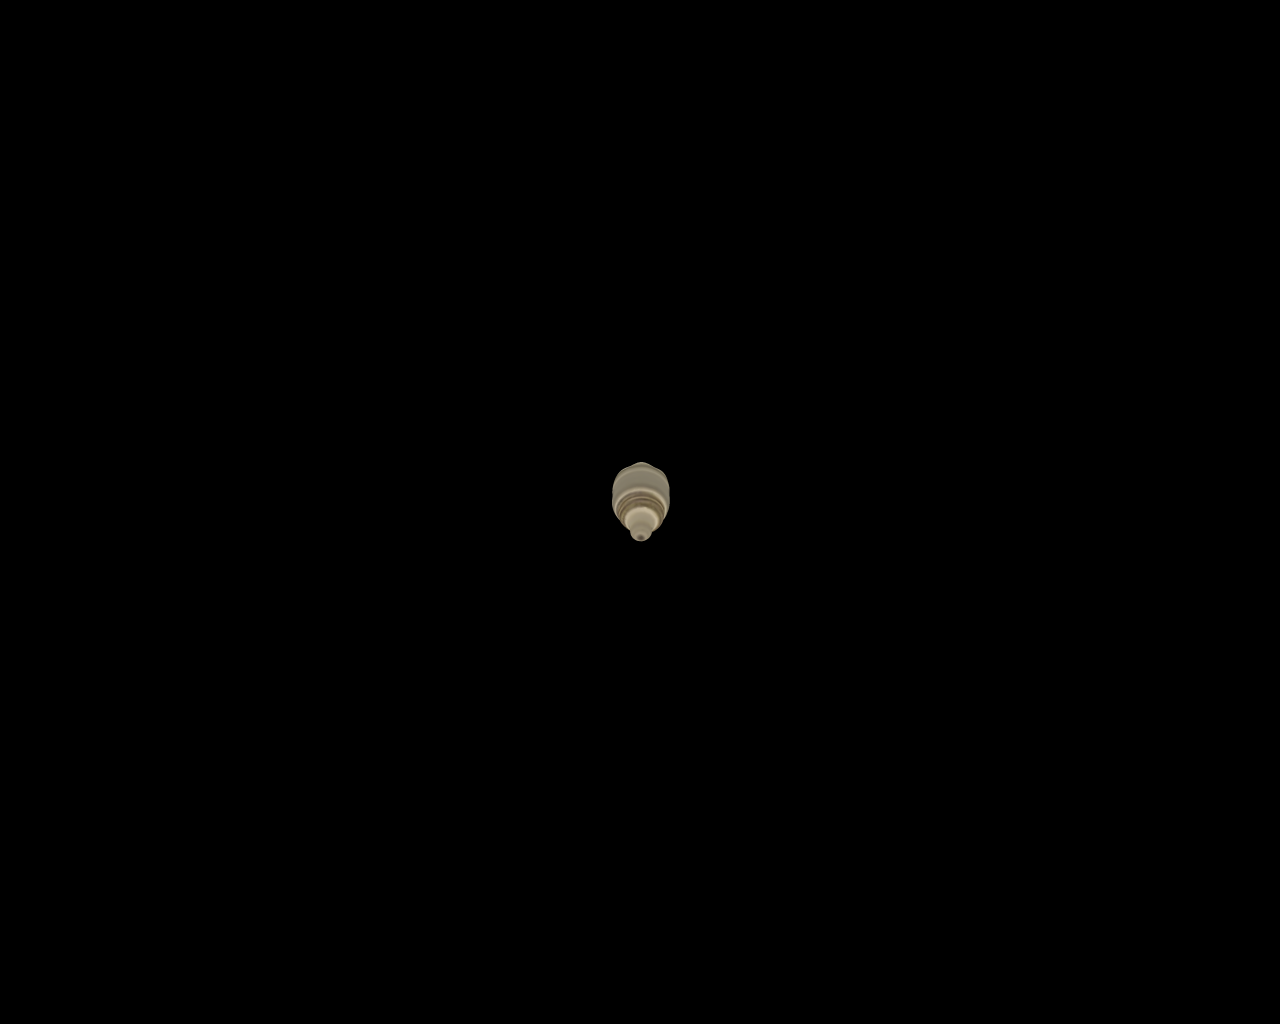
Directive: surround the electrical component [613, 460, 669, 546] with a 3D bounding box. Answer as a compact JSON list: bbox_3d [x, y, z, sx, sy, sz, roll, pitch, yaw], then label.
[{"bbox_3d":[0.001,-0.003,0.650,0.035,0.035,0.061,0,36,0],"label":"electrical component"}]
